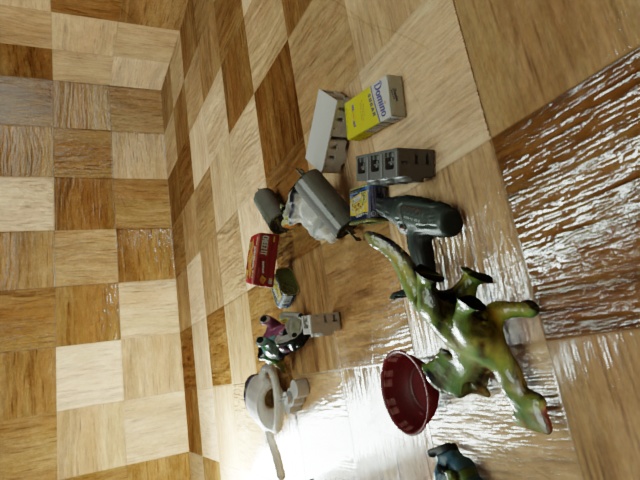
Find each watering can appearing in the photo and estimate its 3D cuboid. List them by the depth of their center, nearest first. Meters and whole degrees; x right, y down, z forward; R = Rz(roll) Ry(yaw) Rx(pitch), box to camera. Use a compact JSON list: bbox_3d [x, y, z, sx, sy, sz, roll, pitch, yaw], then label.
[{"bbox_3d":[-0.170,0.569,1.663,0.223,0.104,0.349,-10,82,64],"label":"watering can"}]

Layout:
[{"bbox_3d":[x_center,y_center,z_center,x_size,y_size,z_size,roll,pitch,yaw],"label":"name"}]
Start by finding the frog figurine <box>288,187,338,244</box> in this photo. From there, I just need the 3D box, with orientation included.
[{"bbox_3d":[0.004,-0.067,1.340,0.160,0.124,0.135,26,110,20],"label":"frog figurine"}]

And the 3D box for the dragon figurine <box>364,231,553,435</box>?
[{"bbox_3d":[0.210,0.160,0.860,0.415,0.123,0.238,33,127,44],"label":"dragon figurine"}]
